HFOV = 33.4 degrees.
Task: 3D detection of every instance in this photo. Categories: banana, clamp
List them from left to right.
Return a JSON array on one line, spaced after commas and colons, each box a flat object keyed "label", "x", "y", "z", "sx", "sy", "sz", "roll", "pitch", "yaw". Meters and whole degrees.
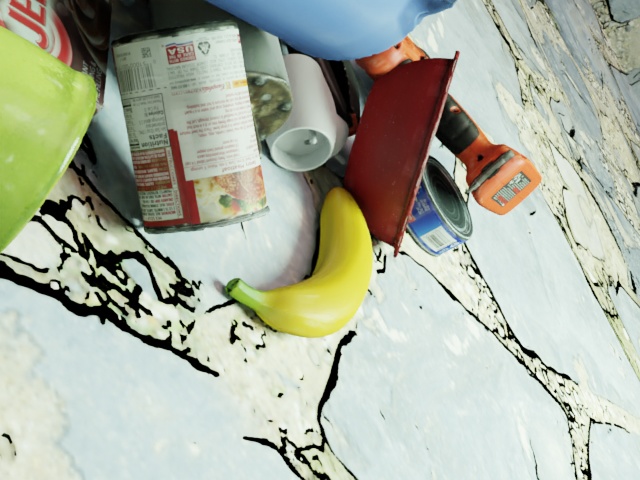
[{"label": "clamp", "x": -0.010, "y": -0.177, "z": 0.865, "sx": 0.164, "sy": 0.036, "sz": 0.210, "roll": 39, "pitch": 34, "yaw": -55}, {"label": "banana", "x": 0.004, "y": 0.018, "z": 0.692, "sx": 0.069, "sy": 0.037, "sz": 0.197, "roll": 58, "pitch": 25, "yaw": -6}]

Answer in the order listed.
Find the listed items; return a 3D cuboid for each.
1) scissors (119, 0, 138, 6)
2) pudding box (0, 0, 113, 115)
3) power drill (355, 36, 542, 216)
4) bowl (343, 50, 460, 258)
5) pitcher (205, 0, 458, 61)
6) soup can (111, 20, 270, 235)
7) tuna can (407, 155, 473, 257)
[{"label": "scissors", "x": -0.154, "y": -0.205, "z": 0.593, "sx": 0.096, "sy": 0.016, "sz": 0.201, "roll": 64, "pitch": 6, "yaw": 29}, {"label": "pudding box", "x": -0.150, "y": -0.120, "z": 0.540, "sx": 0.090, "sy": 0.039, "sz": 0.113, "roll": 38, "pitch": 34, "yaw": -41}, {"label": "power drill", "x": 0.117, "y": -0.108, "z": 0.968, "sx": 0.188, "sy": 0.057, "sz": 0.184, "roll": 49, "pitch": 13, "yaw": 19}, {"label": "bowl", "x": 0.056, "y": -0.071, "z": 0.802, "sx": 0.055, "sy": 0.162, "sz": 0.162, "roll": 17, "pitch": 29, "yaw": 5}, {"label": "pitcher", "x": -0.040, "y": -0.175, "z": 0.516, "sx": 0.242, "sy": 0.149, "sz": 0.145, "roll": 2, "pitch": 72, "yaw": -65}, {"label": "soup can", "x": -0.068, "y": -0.059, "z": 0.560, "sx": 0.068, "sy": 0.069, "sz": 0.102, "roll": -29, "pitch": 111, "yaw": -65}, {"label": "tuna can", "x": 0.097, "y": -0.031, "z": 0.926, "sx": 0.086, "sy": 0.034, "sz": 0.086, "roll": 44, "pitch": 30, "yaw": -33}]
